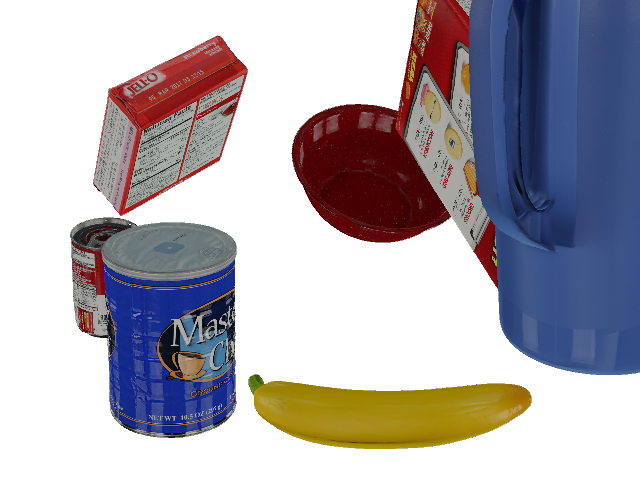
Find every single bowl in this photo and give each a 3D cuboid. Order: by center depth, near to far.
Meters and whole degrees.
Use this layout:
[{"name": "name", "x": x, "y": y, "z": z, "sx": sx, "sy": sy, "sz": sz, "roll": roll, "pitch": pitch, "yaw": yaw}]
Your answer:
[{"name": "bowl", "x": 0.048, "y": -0.051, "z": 0.976, "sx": 0.162, "sy": 0.162, "sz": 0.055, "roll": 0, "pitch": -41, "yaw": -16}]

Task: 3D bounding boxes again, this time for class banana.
[{"name": "banana", "x": 0.037, "y": 0.109, "z": 0.704, "sx": 0.198, "sy": 0.037, "sz": 0.069, "roll": 3, "pitch": 30, "yaw": 14}]

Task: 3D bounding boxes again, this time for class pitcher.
[{"name": "pitcher", "x": 0.143, "y": -0.053, "z": 0.557, "sx": 0.149, "sy": 0.243, "sz": 0.145, "roll": -3, "pitch": 22, "yaw": 0}]

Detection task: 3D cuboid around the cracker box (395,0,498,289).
[{"name": "cracker box", "x": 0.138, "y": -0.077, "z": 0.782, "sx": 0.072, "sy": 0.214, "sz": 0.164, "roll": -16, "pitch": -36, "yaw": -18}]

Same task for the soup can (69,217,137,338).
[{"name": "soup can", "x": -0.212, "y": 0.037, "z": 1.060, "sx": 0.068, "sy": 0.102, "sz": 0.068, "roll": 2, "pitch": 26, "yaw": -1}]

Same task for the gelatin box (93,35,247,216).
[{"name": "gelatin box", "x": -0.082, "y": -0.061, "z": 0.576, "sx": 0.073, "sy": 0.030, "sz": 0.089, "roll": -34, "pitch": -16, "yaw": -30}]

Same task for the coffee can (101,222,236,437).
[{"name": "coffee can", "x": -0.117, "y": 0.068, "z": 0.842, "sx": 0.103, "sy": 0.140, "sz": 0.103, "roll": 1, "pitch": 22, "yaw": -1}]
